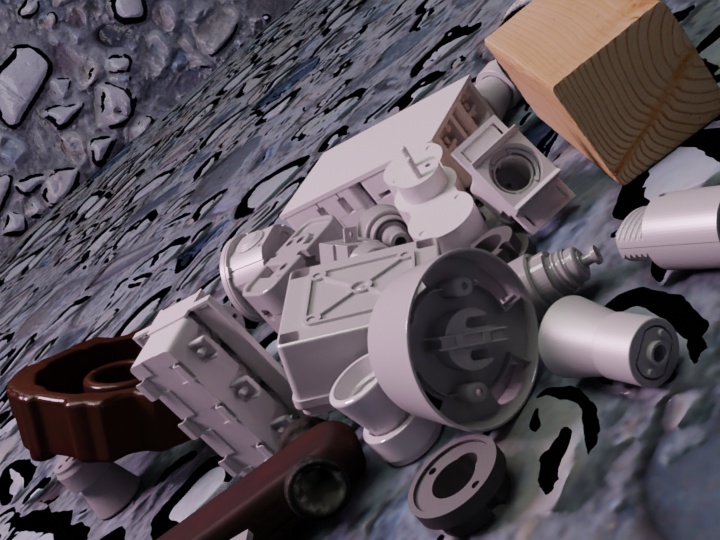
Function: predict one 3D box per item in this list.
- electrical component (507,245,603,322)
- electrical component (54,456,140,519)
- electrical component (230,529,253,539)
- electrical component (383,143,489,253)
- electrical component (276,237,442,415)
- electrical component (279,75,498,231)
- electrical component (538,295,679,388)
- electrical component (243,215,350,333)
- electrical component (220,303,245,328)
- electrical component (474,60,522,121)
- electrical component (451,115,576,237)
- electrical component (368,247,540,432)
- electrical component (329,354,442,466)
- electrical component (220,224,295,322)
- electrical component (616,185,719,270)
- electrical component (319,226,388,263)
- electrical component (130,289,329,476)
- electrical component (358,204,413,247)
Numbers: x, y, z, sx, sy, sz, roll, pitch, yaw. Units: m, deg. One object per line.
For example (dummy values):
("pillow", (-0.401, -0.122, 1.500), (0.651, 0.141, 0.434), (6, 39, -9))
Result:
("electrical component", (0.108, 0.008, 0.644), (0.078, 0.040, 0.040), (-30, 22, 26))
("electrical component", (-0.212, 0.166, 0.865), (0.045, 0.055, 0.045), (-35, 20, 15))
("electrical component", (-0.116, 0.228, 0.547), (0.186, 0.060, 0.105), (-34, 20, 18))
("electrical component", (0.050, -0.060, 0.809), (0.052, 0.073, 0.138), (-30, 32, 6))
("electrical component", (0.008, 0.034, 0.699), (0.109, 0.056, 0.108), (-14, 25, 8))
("electrical component", (0.029, -0.088, 0.967), (0.186, 0.060, 0.105), (-23, 26, 40))
("electrical component", (0.128, 0.038, 0.545), (0.044, 0.044, 0.065), (-47, 25, -19))
("electrical component", (-0.042, 0.008, 0.890), (0.095, 0.059, 0.054), (-49, 22, -24))
("electrical component", (-0.137, 0.055, 0.985), (0.055, 0.045, 0.045), (-13, 33, 52))
("electrical component", (0.122, -0.160, 0.978), (0.045, 0.045, 0.055), (-10, 35, 55))
("electrical component", (0.106, -0.063, 0.756), (0.042, 0.081, 0.064), (-42, -9, -8))
("electrical component", (0.054, 0.039, 0.593), (0.099, 0.099, 0.064), (-48, 15, -22))
("electrical component", (0.016, 0.082, 0.632), (0.045, 0.055, 0.045), (-35, 20, 15))
("electrical component", (-0.081, 0.002, 0.947), (0.051, 0.080, 0.080), (-20, 27, 32))
("electrical component", (0.175, -0.022, 0.581), (0.043, 0.043, 0.081), (-49, 21, -23))
("electrical component", (0.000, 0.000, 0.841), (0.048, 0.066, 0.055), (-11, 12, -33))
("electrical component", (-0.093, 0.082, 0.731), (0.079, 0.121, 0.063), (-26, 27, 35))
("electrical component", (0.024, -0.029, 0.875), (0.043, 0.043, 0.062), (-41, 21, -2))
